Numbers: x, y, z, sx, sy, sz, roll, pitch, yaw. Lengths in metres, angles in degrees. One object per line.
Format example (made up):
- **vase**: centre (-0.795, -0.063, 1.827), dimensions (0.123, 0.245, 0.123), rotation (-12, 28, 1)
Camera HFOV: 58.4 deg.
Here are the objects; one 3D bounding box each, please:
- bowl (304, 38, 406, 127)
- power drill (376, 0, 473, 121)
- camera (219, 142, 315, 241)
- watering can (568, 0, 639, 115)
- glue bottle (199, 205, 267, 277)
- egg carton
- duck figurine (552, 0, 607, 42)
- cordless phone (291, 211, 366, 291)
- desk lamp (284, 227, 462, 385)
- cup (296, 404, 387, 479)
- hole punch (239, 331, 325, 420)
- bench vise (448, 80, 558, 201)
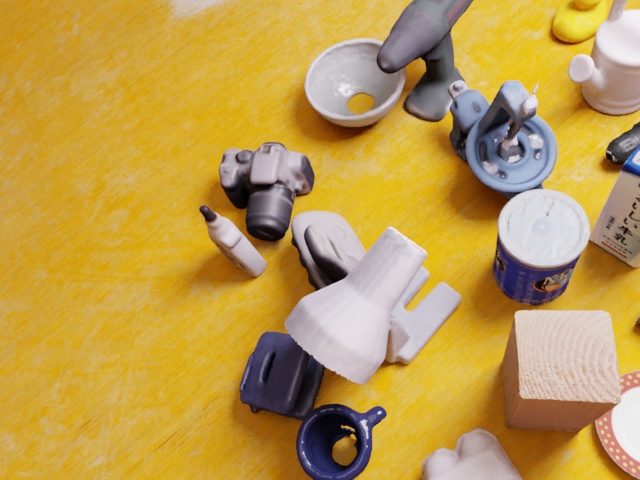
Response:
- **bowl**: centre (0.062, -0.247, 0.946), dimensions (0.167, 0.075, 0.167), rotation (-5, 64, 11)
- **power drill**: centre (0.166, -0.281, 0.861), dimensions (0.075, 0.209, 0.230), rotation (26, 74, 24)
- **camera**: centre (-0.092, -0.075, 0.888), dimensions (0.143, 0.101, 0.137), rotation (2, 66, 15)
- **watering can**: centre (0.430, -0.267, 0.798), dimensions (0.100, 0.194, 0.173), rotation (34, 77, 25)
- **glue bottle**: centre (-0.133, -0.005, 0.823), dimensions (0.078, 0.173, 0.037), rotation (34, 77, 25)
- **egg carton**: centre (0.188, 0.303, 0.658), dimensions (0.107, 0.069, 0.150), rotation (-30, 62, -1)
- **duck figurine**: centre (0.419, -0.377, 0.914), dimensions (0.104, 0.086, 0.077), rotation (-45, 63, -9)
- **cordless phone**: centre (0.007, 0.003, 0.779), dimensions (0.094, 0.185, 0.147), rotation (-30, 62, -1)
- **desk lamp**: centre (0.071, 0.083, 0.709), dimensions (0.117, 0.214, 0.203), rotation (38, 79, 26)
- **cup**: centre (0.035, 0.248, 0.707), dimensions (0.118, 0.095, 0.091), rotation (-34, 62, -4)
- **hole punch**: centre (-0.056, 0.180, 0.764), dimensions (0.101, 0.091, 0.109), rotation (10, 68, 18)
- **bench vise**: centre (0.230, -0.151, 0.777), dimensions (0.121, 0.220, 0.207), rotation (-45, 63, -9)
